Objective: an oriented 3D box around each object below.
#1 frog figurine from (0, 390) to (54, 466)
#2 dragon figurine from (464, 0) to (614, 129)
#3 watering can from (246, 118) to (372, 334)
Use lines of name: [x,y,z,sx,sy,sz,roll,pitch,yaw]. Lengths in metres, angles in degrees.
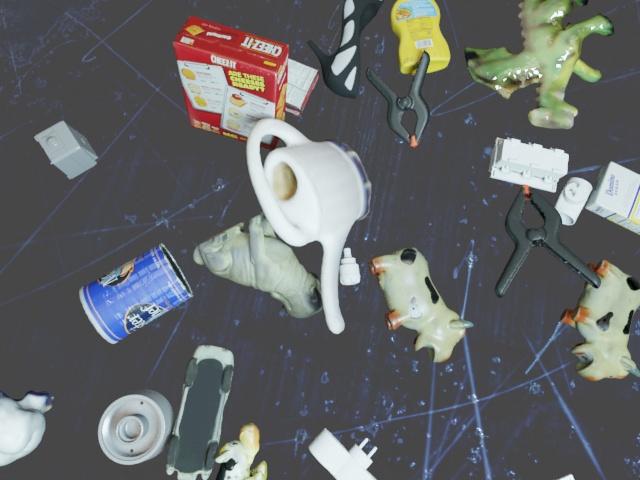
frog figurine: [-0.478,0.265,0.733,0.137,0.158,0.124,19,78,1]
dragon figurine: [0.398,-0.386,0.995,0.243,0.120,0.417,-21,69,0]
watering can: [0.003,-0.042,0.833,0.227,0.103,0.348,-21,85,-49]
